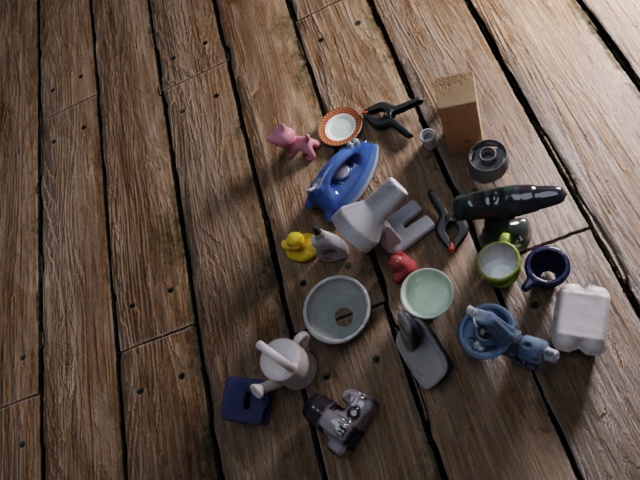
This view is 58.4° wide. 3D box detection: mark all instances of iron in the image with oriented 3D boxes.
[{"bbox_3d":[0.058,-0.182,1.486,0.118,0.142,0.258,32,81,29],"label":"iron"}]

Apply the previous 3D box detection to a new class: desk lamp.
[{"bbox_3d":[0.148,-0.049,1.350,0.203,0.214,0.117,-37,59,1],"label":"desk lamp"}]

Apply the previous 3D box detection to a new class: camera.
[{"bbox_3d":[0.035,0.383,1.261,0.136,0.101,0.143,28,79,29],"label":"camera"}]

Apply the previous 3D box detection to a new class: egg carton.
[{"bbox_3d":[0.541,0.165,1.191,0.107,0.070,0.150,5,69,23],"label":"egg carton"}]

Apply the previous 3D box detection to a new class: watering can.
[{"bbox_3d":[-0.087,0.282,1.298,0.100,0.194,0.173,9,70,24],"label":"watering can"}]

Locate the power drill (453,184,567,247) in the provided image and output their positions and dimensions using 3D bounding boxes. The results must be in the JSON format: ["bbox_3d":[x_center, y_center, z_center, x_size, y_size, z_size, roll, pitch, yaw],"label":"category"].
[{"bbox_3d":[0.414,-0.056,1.258,0.229,0.209,0.075,-2,66,20],"label":"power drill"}]

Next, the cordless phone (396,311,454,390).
[{"bbox_3d":[0.211,0.229,1.217,0.094,0.185,0.147,-35,59,3],"label":"cordless phone"}]

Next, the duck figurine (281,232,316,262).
[{"bbox_3d":[-0.050,0.008,1.472,0.104,0.086,0.077,-15,62,14],"label":"duck figurine"}]

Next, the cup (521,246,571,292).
[{"bbox_3d":[0.481,0.080,1.237,0.118,0.095,0.091,-44,60,-3],"label":"cup"}]

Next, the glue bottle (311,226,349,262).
[{"bbox_3d":[0.013,0.005,1.399,0.078,0.173,0.037,-15,62,14],"label":"glue bottle"}]

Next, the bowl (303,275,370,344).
[{"bbox_3d":[0.048,0.173,1.367,0.167,0.075,0.167,-8,64,17],"label":"bowl"}]

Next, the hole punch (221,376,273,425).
[{"bbox_3d":[-0.169,0.377,1.345,0.101,0.091,0.108,-3,66,19],"label":"hole punch"}]

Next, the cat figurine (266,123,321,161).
[{"bbox_3d":[-0.077,-0.281,1.596,0.127,0.118,0.067,9,70,24],"label":"cat figurine"}]

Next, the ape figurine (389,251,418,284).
[{"bbox_3d":[0.189,0.060,1.356,0.076,0.092,0.078,11,71,25],"label":"ape figurine"}]

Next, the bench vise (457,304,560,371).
[{"bbox_3d":[0.373,0.182,1.158,0.206,0.220,0.121,0,67,21],"label":"bench vise"}]
